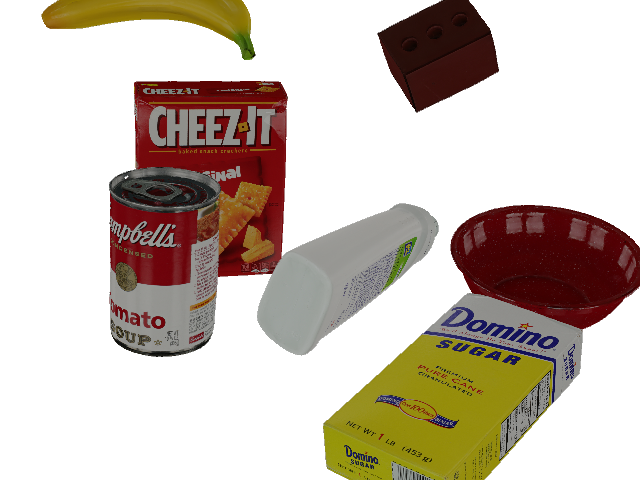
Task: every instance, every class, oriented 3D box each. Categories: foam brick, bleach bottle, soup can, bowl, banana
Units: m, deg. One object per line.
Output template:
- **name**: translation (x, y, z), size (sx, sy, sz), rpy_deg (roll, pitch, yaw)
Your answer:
- **foam brick**: translation (0.095, -0.150, 0.851), size (0.078, 0.053, 0.051), rpy_deg (-27, -35, 0)
- **bleach bottle**: translation (0.044, 0.024, 1.066), size (0.068, 0.103, 0.250), rpy_deg (36, 33, 20)
- **soup can**: translation (-0.099, 0.013, 0.670), size (0.068, 0.102, 0.068), rpy_deg (4, 24, -2)
- **bowl**: translation (0.188, 0.032, 0.902), size (0.162, 0.055, 0.162), rpy_deg (1, 32, -1)
- **banana**: translation (-0.140, -0.199, 0.913), size (0.198, 0.069, 0.037), rpy_deg (10, -42, 15)

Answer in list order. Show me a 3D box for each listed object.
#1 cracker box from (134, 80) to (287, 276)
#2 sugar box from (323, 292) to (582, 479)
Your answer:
- **cracker box**: translation (-0.123, -0.065, 1.185), size (0.164, 0.214, 0.072), rpy_deg (-2, 24, -11)
- **sugar box**: translation (0.091, 0.102, 0.700), size (0.093, 0.048, 0.175), rpy_deg (19, 41, 33)
